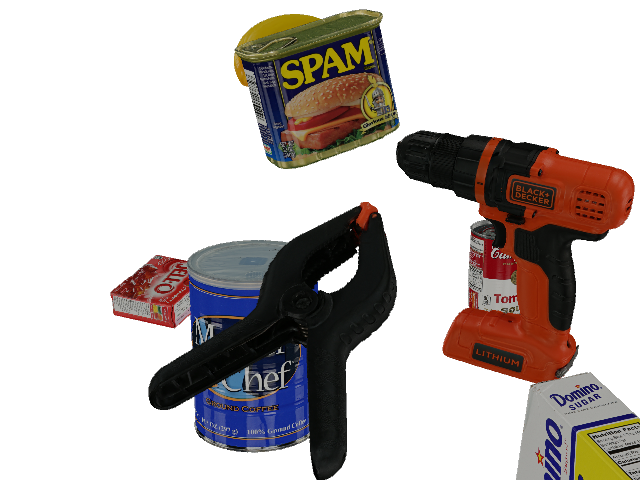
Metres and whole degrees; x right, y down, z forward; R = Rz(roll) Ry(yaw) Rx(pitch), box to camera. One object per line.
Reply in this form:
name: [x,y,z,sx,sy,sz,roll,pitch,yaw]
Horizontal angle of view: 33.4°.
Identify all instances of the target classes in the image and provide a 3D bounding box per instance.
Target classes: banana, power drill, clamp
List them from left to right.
banana: [-0.028,-0.179,0.984,0.070,0.037,0.197,38,32,20]
clamp: [-0.002,0.052,0.596,0.120,0.171,0.039,30,-25,25]
power drill: [0.141,0.011,0.836,0.185,0.188,0.057,16,32,26]

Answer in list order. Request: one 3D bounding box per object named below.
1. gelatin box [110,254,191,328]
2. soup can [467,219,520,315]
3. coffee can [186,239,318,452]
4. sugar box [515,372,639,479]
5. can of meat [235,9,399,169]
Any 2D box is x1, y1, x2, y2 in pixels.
gelatin box: [-0.155,0.049,1.072,0.073,0.030,0.089,10,30,24]
soup can: [0.208,0.033,1.254,0.068,0.102,0.068,-1,19,0]
coffee can: [-0.052,0.081,0.845,0.103,0.140,0.103,0,17,0]
sugar box: [0.156,0.149,0.510,0.048,0.093,0.176,-9,28,-22]
can of meat: [0.001,-0.106,0.745,0.102,0.084,0.057,-20,22,-17]
